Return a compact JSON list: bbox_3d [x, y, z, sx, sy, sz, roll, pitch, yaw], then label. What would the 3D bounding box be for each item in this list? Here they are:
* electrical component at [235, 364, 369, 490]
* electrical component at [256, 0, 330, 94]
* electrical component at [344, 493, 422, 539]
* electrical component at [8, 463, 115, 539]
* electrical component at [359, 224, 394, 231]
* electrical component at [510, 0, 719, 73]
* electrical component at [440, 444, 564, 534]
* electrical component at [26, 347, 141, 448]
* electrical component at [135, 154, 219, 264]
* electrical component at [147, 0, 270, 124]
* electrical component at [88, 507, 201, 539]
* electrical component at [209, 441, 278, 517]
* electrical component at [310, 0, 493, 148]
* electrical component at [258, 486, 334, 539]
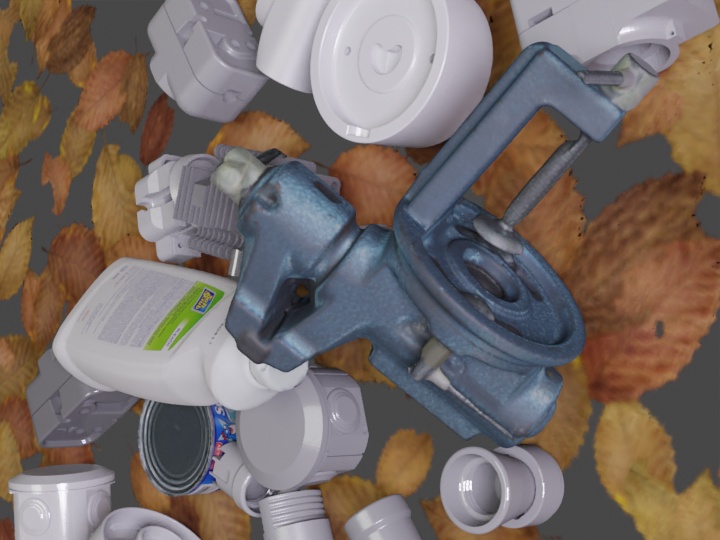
[{"bbox_3d":[-0.038,0.098,0.685,0.080,0.051,0.080,-6,81,43],"label":"electrical component"},{"bbox_3d":[-0.044,-0.171,0.728,0.079,0.043,0.077,43,114,38],"label":"electrical component"},{"bbox_3d":[0.018,0.162,0.634,0.040,0.040,0.046,-45,63,30],"label":"electrical component"},{"bbox_3d":[-0.232,0.181,0.839,0.080,0.080,0.051,-4,87,43],"label":"electrical component"},{"bbox_3d":[0.000,0.000,0.665,0.055,0.048,0.066,-26,68,46],"label":"electrical component"},{"bbox_3d":[0.130,-0.130,0.554,0.089,0.050,0.055,-24,69,39],"label":"electrical component"},{"bbox_3d":[0.076,0.115,0.572,0.045,0.055,0.045,-6,81,43],"label":"electrical component"},{"bbox_3d":[-0.222,0.093,0.856,0.095,0.054,0.059,-41,59,32],"label":"electrical component"},{"bbox_3d":[-0.124,-0.050,0.779,0.057,0.058,0.078,-22,70,43],"label":"electrical component"},{"bbox_3d":[-0.113,-0.156,0.784,0.059,0.054,0.095,-44,58,31],"label":"electrical component"},{"bbox_3d":[-0.149,0.215,0.747,0.099,0.099,0.064,43,108,37],"label":"electrical component"},{"bbox_3d":[-0.075,0.139,0.724,0.046,0.040,0.040,19,98,49],"label":"electrical component"},{"bbox_3d":[0.029,-0.124,0.641,0.108,0.060,0.108,-6,81,43],"label":"electrical component"},{"bbox_3d":[-0.038,0.173,0.682,0.043,0.043,0.081,-29,66,38],"label":"electrical component"}]
